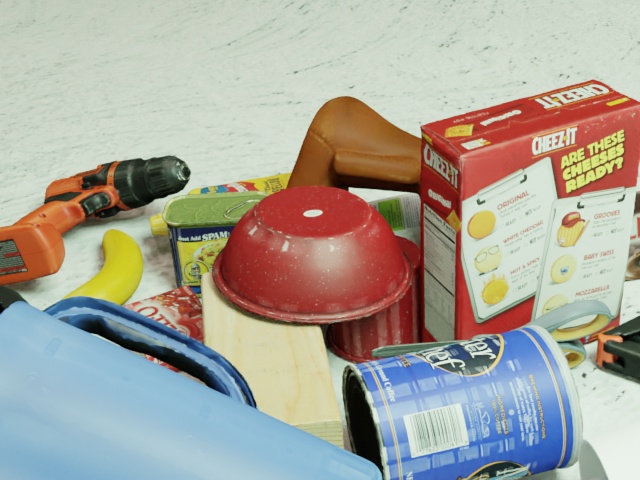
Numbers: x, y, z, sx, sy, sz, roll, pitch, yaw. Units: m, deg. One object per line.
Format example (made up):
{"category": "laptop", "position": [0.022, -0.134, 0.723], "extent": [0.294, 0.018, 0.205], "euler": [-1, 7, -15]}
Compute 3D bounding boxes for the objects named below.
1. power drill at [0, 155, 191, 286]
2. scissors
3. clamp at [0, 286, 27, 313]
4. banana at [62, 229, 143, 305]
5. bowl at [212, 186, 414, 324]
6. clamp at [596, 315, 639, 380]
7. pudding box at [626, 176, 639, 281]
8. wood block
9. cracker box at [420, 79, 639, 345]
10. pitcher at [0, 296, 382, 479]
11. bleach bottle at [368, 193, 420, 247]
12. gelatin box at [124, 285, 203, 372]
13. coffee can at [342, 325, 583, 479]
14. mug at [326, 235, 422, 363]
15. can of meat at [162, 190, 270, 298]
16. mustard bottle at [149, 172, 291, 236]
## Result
{"category": "power drill", "position": [-0.239, -0.025, 1.059], "extent": [0.185, 0.057, 0.187], "euler": [-12, 18, 32]}
{"category": "scissors", "position": [0.140, 0.069, 0.794], "extent": [0.201, 0.096, 0.016], "euler": [12, 44, -38]}
{"category": "clamp", "position": [-0.340, 0.062, 0.982], "extent": [0.210, 0.036, 0.164], "euler": [6, 31, 14]}
{"category": "banana", "position": [-0.201, 0.032, 0.996], "extent": [0.069, 0.037, 0.197], "euler": [18, 23, 4]}
{"category": "bowl", "position": [-0.006, 0.001, 0.840], "extent": [0.162, 0.055, 0.162], "euler": [0, 29, 0]}
{"category": "clamp", "position": [0.309, 0.090, 0.838], "extent": [0.171, 0.039, 0.120], "euler": [-9, 24, -1]}
{"category": "pudding box", "position": [0.283, -0.010, 0.965], "extent": [0.113, 0.090, 0.039], "euler": [-9, 29, -8]}
{"category": "wood block", "position": [-0.039, 0.110, 0.798], "extent": [0.090, 0.091, 0.206], "euler": [-5, 30, -5]}
{"category": "cracker box", "position": [0.162, -0.004, 0.844], "extent": [0.164, 0.214, 0.072], "euler": [-17, 33, -20]}
{"category": "pitcher", "position": [-0.089, 0.131, 0.620], "extent": [0.243, 0.149, 0.145], "euler": [22, -5, -2]}
{"category": "bleach bottle", "position": [0.086, -0.010, 1.023], "extent": [0.251, 0.068, 0.102], "euler": [-6, 30, 3]}
{"category": "gelatin box", "position": [-0.131, 0.079, 0.929], "extent": [0.073, 0.030, 0.089], "euler": [-18, 32, -22]}
{"category": "coffee can", "position": [0.096, 0.123, 0.743], "extent": [0.140, 0.103, 0.103], "euler": [-11, 30, -11]}
{"category": "mug", "position": [0.051, 0.041, 0.916], "extent": [0.093, 0.081, 0.117], "euler": [3, 30, 13]}
{"category": "can of meat", "position": [-0.090, 0.005, 0.999], "extent": [0.102, 0.084, 0.057], "euler": [-3, 29, 3]}
{"category": "mustard bottle", "position": [-0.077, -0.029, 1.083], "extent": [0.191, 0.058, 0.096], "euler": [-10, 28, -8]}
